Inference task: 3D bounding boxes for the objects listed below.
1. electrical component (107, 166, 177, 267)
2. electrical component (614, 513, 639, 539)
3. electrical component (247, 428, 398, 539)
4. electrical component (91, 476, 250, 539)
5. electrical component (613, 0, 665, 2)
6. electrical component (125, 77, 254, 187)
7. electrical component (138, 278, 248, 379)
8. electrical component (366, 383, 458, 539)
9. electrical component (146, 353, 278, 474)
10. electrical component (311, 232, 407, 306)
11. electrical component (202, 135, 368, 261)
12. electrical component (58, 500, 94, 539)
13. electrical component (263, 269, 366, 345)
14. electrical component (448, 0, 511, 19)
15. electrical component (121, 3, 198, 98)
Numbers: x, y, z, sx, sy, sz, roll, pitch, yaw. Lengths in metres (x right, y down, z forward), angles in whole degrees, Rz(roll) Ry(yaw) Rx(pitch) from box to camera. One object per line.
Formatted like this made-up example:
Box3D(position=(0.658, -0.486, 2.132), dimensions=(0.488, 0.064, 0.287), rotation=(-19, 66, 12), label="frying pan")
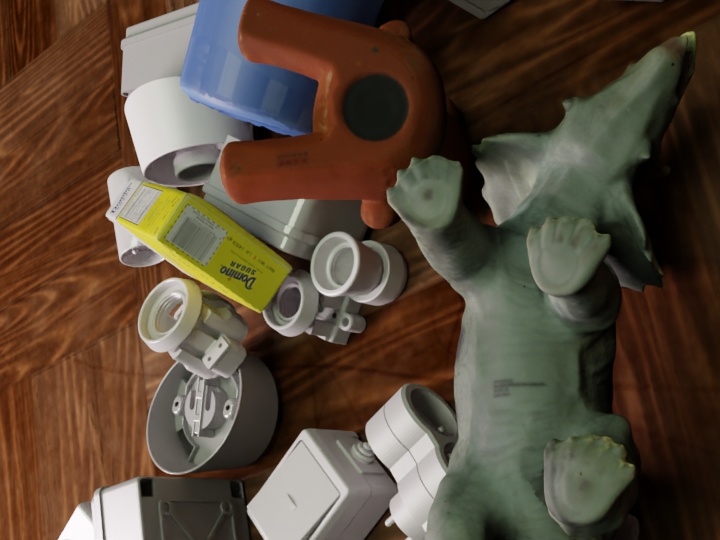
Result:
Box3D(position=(-0.179, -0.054, 0.923), dimensions=(0.079, 0.043, 0.077), rotation=(-30, 62, 33), label="electrical component")
Box3D(position=(0.115, 0.144, 0.623), dimensions=(0.081, 0.043, 0.043), rotation=(23, 96, 42), label="electrical component")
Box3D(position=(-0.025, 0.152, 0.731), dimensions=(0.096, 0.061, 0.061), rotation=(-55, 51, 18), label="electrical component")
Box3D(position=(-0.134, 0.209, 0.783), dimensions=(0.056, 0.109, 0.108), rotation=(-24, 66, 33), label="electrical component")
Box3D(position=(0.182, -0.190, 0.627), dimensions=(0.077, 0.066, 0.047), rotation=(5, 83, 12), label="electrical component")
Box3D(position=(-0.133, -0.107, 0.858), dimensions=(0.099, 0.099, 0.064), rotation=(-23, 73, 36), label="electrical component")
Box3D(position=(-0.125, 0.041, 0.793), dimensions=(0.058, 0.057, 0.078), rotation=(-51, 43, 4), label="electrical component")
Box3D(position=(0.044, 0.147, 0.678), dimensions=(0.073, 0.052, 0.138), rotation=(-48, 54, 23), label="electrical component")
Box3D(position=(-0.112, 0.106, 0.815), dimensions=(0.099, 0.064, 0.099), rotation=(-11, 74, 39), label="electrical component")
Box3D(position=(0.000, 0.000, 0.746), dimensions=(0.045, 0.055, 0.045), rotation=(-10, 74, 39), label="electrical component")
Box3D(position=(-0.053, -0.049, 0.789), dimensions=(0.113, 0.078, 0.057), rotation=(28, 96, 41), label="electrical component")
Box3D(position=(-0.195, 0.222, 0.842), dimensions=(0.048, 0.100, 0.099), rotation=(40, 108, 26), label="electrical component")
Box3D(position=(-0.037, 0.026, 0.772), dimensions=(0.066, 0.055, 0.048), rotation=(27, 99, 41), label="electrical component")
Box3D(position=(0.084, -0.211, 0.714), dimensions=(0.096, 0.062, 0.061), rotation=(-30, 62, 33), label="electrical component")
Box3D(position=(-0.137, -0.174, 0.889), dimensions=(0.113, 0.078, 0.057), rotation=(-5, 80, 41), label="electrical component")
